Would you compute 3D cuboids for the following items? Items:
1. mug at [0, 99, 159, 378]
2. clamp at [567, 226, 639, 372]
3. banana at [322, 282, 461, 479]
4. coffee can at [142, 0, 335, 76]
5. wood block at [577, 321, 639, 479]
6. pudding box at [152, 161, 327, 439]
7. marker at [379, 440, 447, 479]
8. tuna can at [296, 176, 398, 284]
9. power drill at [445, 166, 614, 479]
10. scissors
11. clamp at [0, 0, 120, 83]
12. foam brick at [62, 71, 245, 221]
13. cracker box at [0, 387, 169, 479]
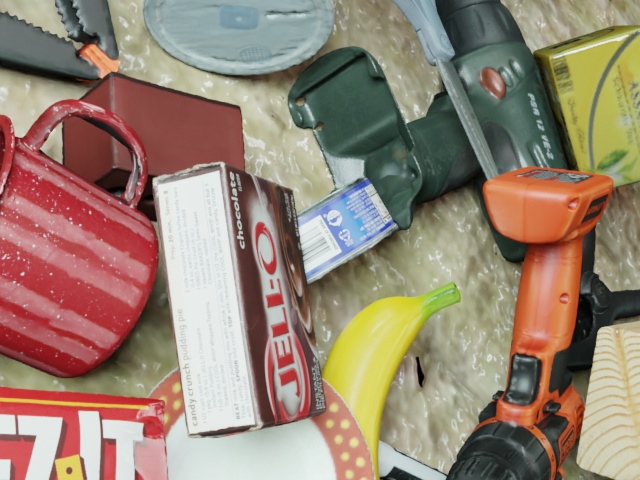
[{"bbox_3d":[-0.116,-0.003,0.447,0.081,0.093,0.117,33,88,-35],"label":"mug"},{"bbox_3d":[0.193,0.044,0.761,0.120,0.039,0.171,45,52,-12],"label":"clamp"},{"bbox_3d":[0.026,0.111,0.554,0.037,0.070,0.198,43,53,-60],"label":"banana"},{"bbox_3d":[-0.044,-0.179,0.598,0.102,0.103,0.140,20,58,-36],"label":"coffee can"},{"bbox_3d":[0.253,0.103,0.702,0.205,0.090,0.091,1,99,-56],"label":"wood block"},{"bbox_3d":[-0.033,0.028,0.475,0.090,0.039,0.113,16,62,-73],"label":"pudding box"},{"bbox_3d":[0.069,0.142,0.611,0.121,0.020,0.020,31,52,-29],"label":"marker"},{"bbox_3d":[-0.004,0.001,0.562,0.086,0.086,0.034,-32,92,-46],"label":"tuna can"},{"bbox_3d":[0.115,0.057,0.598,0.184,0.057,0.188,-22,120,-63],"label":"power drill"},{"bbox_3d":[0.056,-0.123,0.618,0.096,0.016,0.202,9,61,-52],"label":"scissors"},{"bbox_3d":[-0.167,-0.161,0.494,0.209,0.036,0.164,40,74,-26],"label":"clamp"},{"bbox_3d":[-0.083,-0.043,0.533,0.078,0.053,0.051,10,64,-39],"label":"foam brick"},{"bbox_3d":[-0.130,0.161,0.378,0.163,0.072,0.214,12,62,-40],"label":"cracker box"}]
